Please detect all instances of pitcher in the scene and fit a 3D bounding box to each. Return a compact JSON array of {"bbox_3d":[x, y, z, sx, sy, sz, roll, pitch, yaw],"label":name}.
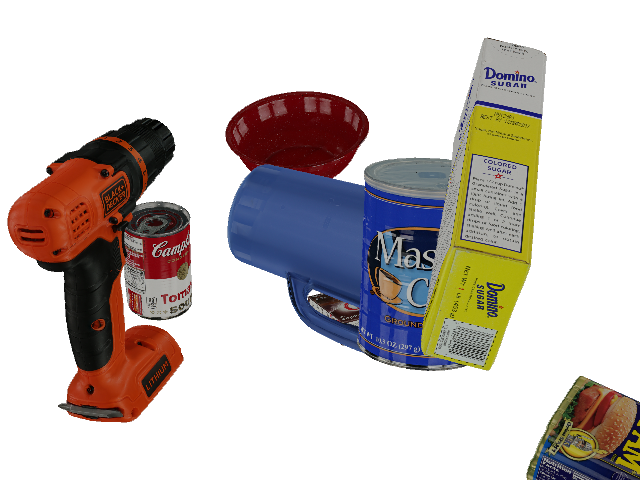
[{"bbox_3d":[0.027,0.011,1.086,0.243,0.145,0.149,17,22,21],"label":"pitcher"}]

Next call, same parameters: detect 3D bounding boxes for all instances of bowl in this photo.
[{"bbox_3d":[-0.025,-0.106,1.210,0.162,0.055,0.162,-3,38,2],"label":"bowl"}]

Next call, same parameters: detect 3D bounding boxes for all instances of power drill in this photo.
[{"bbox_3d":[-0.146,0.019,0.763,0.057,0.188,0.184,3,25,21],"label":"power drill"}]

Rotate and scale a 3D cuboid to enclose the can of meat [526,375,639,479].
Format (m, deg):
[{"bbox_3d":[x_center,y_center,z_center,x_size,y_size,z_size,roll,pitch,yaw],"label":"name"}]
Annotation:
[{"bbox_3d":[0.212,0.156,0.792,0.084,0.057,0.101,24,41,24],"label":"can of meat"}]

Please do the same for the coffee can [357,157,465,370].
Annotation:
[{"bbox_3d":[0.082,0.016,0.823,0.103,0.140,0.103,2,17,-1],"label":"coffee can"}]

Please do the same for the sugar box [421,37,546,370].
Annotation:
[{"bbox_3d":[0.095,-0.025,0.605,0.048,0.176,0.093,14,-42,4],"label":"sugar box"}]

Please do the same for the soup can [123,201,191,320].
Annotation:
[{"bbox_3d":[-0.165,0.021,1.081,0.068,0.102,0.068,1,30,-1],"label":"soup can"}]

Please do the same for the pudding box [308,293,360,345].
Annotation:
[{"bbox_3d":[0.053,0.093,1.392,0.113,0.039,0.090,-14,25,-26],"label":"pudding box"}]
